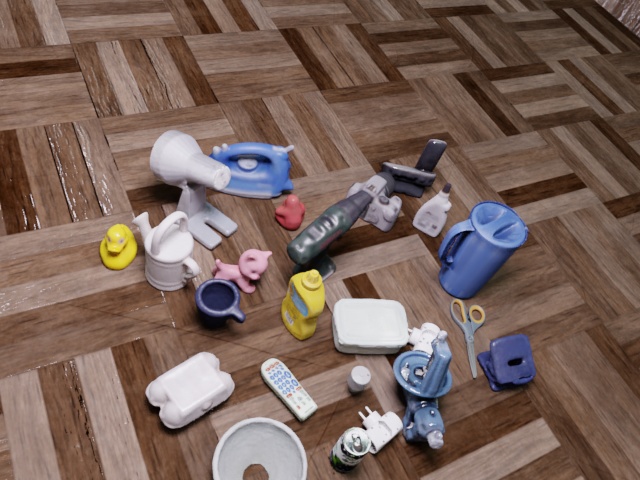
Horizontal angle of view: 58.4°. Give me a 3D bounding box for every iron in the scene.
[{"bbox_3d":[-0.189,-0.193,1.433,0.259,0.141,0.118,2,52,-15],"label":"iron"}]

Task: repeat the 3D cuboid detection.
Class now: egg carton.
[{"bbox_3d":[-0.243,0.284,1.083,0.151,0.069,0.107,-30,65,-33],"label":"egg carton"}]

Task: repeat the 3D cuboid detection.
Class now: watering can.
[{"bbox_3d":[-0.322,0.011,1.197,0.173,0.194,0.101,20,50,0],"label":"watering can"}]

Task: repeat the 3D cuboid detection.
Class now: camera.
[{"bbox_3d":[0.159,-0.119,1.500,0.143,0.101,0.137,34,51,12],"label":"camera"}]

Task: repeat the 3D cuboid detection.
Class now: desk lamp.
[{"bbox_3d":[-0.280,-0.121,1.303,0.203,0.213,0.118,35,51,13],"label":"desk lamp"}]

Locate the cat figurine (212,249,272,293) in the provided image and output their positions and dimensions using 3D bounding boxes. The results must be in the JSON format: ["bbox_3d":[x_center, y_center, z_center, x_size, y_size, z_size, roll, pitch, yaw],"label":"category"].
[{"bbox_3d":[-0.170,0.059,1.253,0.128,0.118,0.067,2,52,-15],"label":"cat figurine"}]

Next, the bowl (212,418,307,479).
[{"bbox_3d":[-0.110,0.409,1.018,0.167,0.075,0.167,8,51,-10],"label":"bowl"}]

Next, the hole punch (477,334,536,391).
[{"bbox_3d":[0.423,0.272,1.270,0.109,0.091,0.101,-7,54,-20],"label":"hole punch"}]

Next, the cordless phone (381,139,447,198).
[{"bbox_3d":[0.254,-0.214,1.549,0.148,0.185,0.094,9,50,-9],"label":"cordless phone"}]

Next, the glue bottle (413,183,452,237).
[{"bbox_3d":[0.300,-0.083,1.465,0.078,0.173,0.037,31,51,10],"label":"glue bottle"}]

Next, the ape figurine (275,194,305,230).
[{"bbox_3d":[-0.070,-0.076,1.406,0.078,0.092,0.076,2,52,-15],"label":"ape figurine"}]

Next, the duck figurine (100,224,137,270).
[{"bbox_3d":[-0.438,0.001,1.243,0.077,0.086,0.104,7,51,-10],"label":"duck figurine"}]

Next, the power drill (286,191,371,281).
[{"bbox_3d":[0.012,0.005,1.289,0.075,0.208,0.230,41,53,17],"label":"power drill"}]

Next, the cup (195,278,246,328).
[{"bbox_3d":[-0.204,0.148,1.187,0.117,0.095,0.092,35,51,13],"label":"cup"}]

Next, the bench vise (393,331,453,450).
[{"bbox_3d":[0.224,0.286,1.117,0.122,0.220,0.207,-12,56,-24],"label":"bench vise"}]
